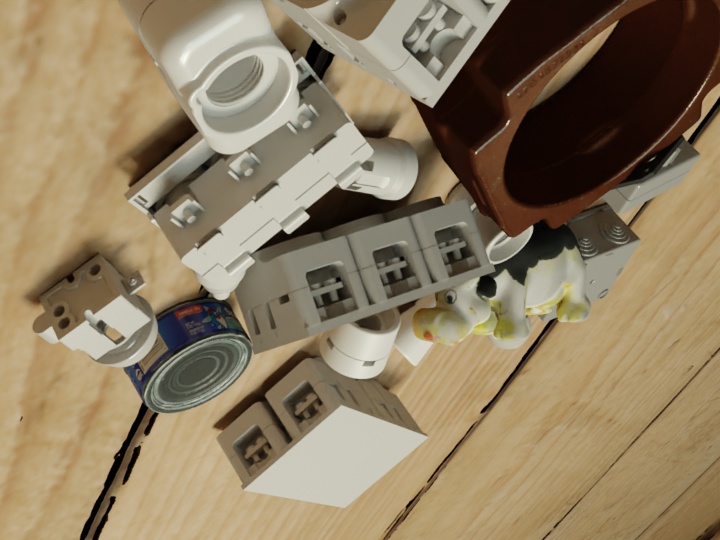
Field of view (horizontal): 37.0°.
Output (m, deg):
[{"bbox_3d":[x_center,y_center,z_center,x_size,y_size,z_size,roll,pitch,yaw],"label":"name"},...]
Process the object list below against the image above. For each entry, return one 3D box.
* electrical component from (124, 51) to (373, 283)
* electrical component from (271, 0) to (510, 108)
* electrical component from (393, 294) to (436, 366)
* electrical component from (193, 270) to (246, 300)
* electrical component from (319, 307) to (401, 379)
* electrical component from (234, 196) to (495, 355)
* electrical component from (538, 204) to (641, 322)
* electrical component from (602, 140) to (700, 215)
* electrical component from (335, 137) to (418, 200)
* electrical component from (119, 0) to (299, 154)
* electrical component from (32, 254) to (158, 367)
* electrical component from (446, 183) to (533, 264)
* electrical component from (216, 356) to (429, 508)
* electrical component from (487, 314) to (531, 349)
[{"bbox_3d":[-0.059,-0.055,0.603,0.121,0.063,0.079,-39,152,4],"label":"electrical component"},{"bbox_3d":[0.033,-0.162,0.474,0.150,0.089,0.062,-54,136,2],"label":"electrical component"},{"bbox_3d":[0.055,0.043,0.900,0.065,0.044,0.044,-43,152,1],"label":"electrical component"},{"bbox_3d":[-0.089,-0.002,0.679,0.035,0.035,0.061,-26,152,-20],"label":"electrical component"},{"bbox_3d":[0.001,0.048,0.835,0.055,0.055,0.047,-13,140,-37],"label":"electrical component"},{"bbox_3d":[0.000,0.000,0.726,0.150,0.061,0.089,-18,178,-30],"label":"electrical component"},{"bbox_3d":[0.197,-0.005,0.977,0.100,0.048,0.099,-19,147,-31],"label":"electrical component"},{"bbox_3d":[0.237,-0.097,0.871,0.083,0.047,0.075,-25,155,-32],"label":"electrical component"},{"bbox_3d":[0.007,-0.066,0.686,0.046,0.040,0.040,4,133,-43],"label":"electrical component"},{"bbox_3d":[-0.069,-0.103,0.523,0.054,0.059,0.095,-34,152,-6],"label":"electrical component"},{"bbox_3d":[-0.152,0.028,0.642,0.066,0.048,0.055,-36,144,0],"label":"electrical component"},{"bbox_3d":[0.096,-0.039,0.807,0.045,0.055,0.045,-27,150,-17],"label":"electrical component"},{"bbox_3d":[-0.030,0.142,0.933,0.105,0.060,0.186,-42,151,9],"label":"electrical component"},{"bbox_3d":[0.139,0.054,1.007,0.043,0.043,0.062,-36,153,-1],"label":"electrical component"}]
